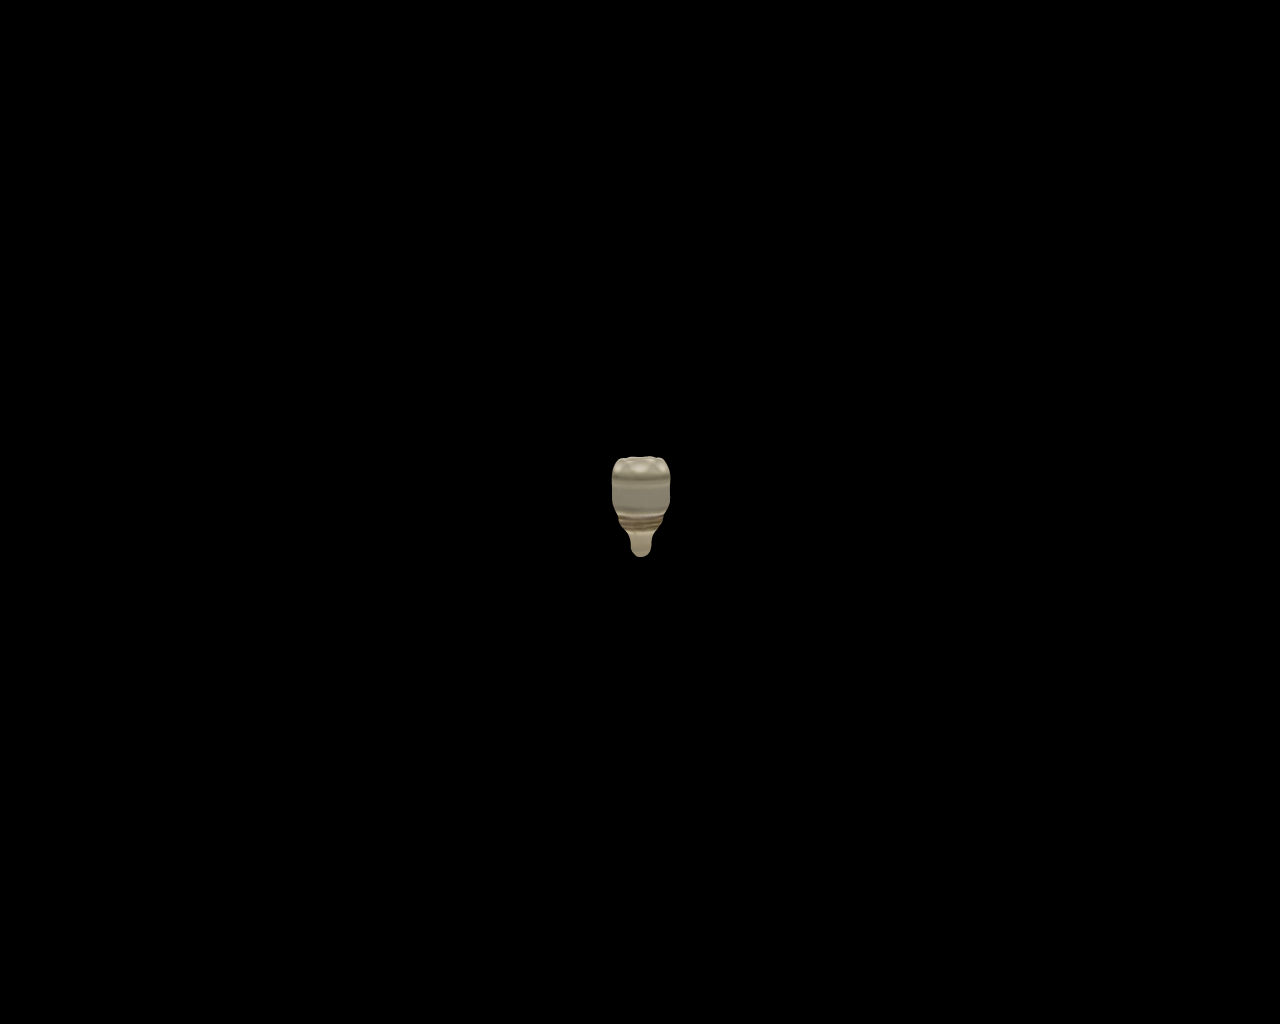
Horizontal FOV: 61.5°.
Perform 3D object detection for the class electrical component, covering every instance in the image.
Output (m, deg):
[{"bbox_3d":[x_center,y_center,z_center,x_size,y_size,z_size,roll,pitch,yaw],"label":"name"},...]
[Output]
[{"bbox_3d":[0.001,-0.003,0.650,0.035,0.061,0.035,0,7,0],"label":"electrical component"}]
